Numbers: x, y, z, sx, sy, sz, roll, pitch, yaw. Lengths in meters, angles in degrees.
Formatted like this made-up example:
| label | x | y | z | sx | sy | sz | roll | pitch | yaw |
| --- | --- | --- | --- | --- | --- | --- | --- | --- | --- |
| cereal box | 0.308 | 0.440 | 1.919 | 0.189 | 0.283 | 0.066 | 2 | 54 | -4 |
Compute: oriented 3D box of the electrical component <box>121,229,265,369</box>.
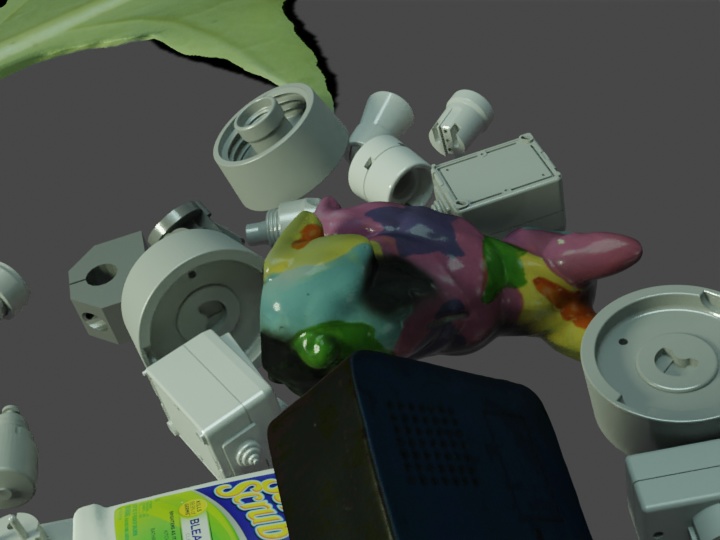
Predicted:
| label | x | y | z | sx | sy | sz | roll | pitch | yaw |
| --- | --- | --- | --- | --- | --- | --- | --- | --- | --- |
| electrical component | -0.111 | 0.023 | 0.742 | 0.108 | 0.108 | 0.060 | -30 | 37 | -17 |

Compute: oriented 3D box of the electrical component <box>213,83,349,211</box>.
| label | x | y | z | sx | sy | sz | roll | pitch | yaw |
| --- | --- | --- | --- | --- | --- | --- | --- | --- | --- |
| electrical component | -0.071 | -0.108 | 0.887 | 0.108 | 0.060 | 0.108 | -24 | 37 | 19 |

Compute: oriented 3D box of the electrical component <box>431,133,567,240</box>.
| label | x | y | z | sx | sy | sz | roll | pitch | yaw |
| --- | --- | --- | --- | --- | --- | --- | --- | --- | --- |
| electrical component | 0.096 | -0.048 | 0.791 | 0.096 | 0.061 | 0.061 | -19 | 40 | -4 |

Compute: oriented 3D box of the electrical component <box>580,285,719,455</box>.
| label | x | y | z | sx | sy | sz | roll | pitch | yaw |
| --- | --- | --- | --- | --- | --- | --- | --- | --- | --- |
| electrical component | 0.187 | 0.067 | 0.633 | 0.108 | 0.060 | 0.108 | -9 | 41 | 7 |

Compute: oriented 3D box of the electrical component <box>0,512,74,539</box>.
| label | x | y | z | sx | sy | sz | roll | pitch | yaw |
| --- | --- | --- | --- | --- | --- | --- | --- | --- | --- |
| electrical component | -0.196 | 0.167 | 0.623 | 0.066 | 0.076 | 0.047 | -12 | 40 | 4 |

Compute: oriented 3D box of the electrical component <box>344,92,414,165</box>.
| label | x | y | z | sx | sy | sz | roll | pitch | yaw |
| --- | --- | --- | --- | --- | --- | --- | --- | --- | --- |
| electrical component | 0.013 | -0.114 | 0.909 | 0.044 | 0.044 | 0.065 | 10 | 51 | 27 |

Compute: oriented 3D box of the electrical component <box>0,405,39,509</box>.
| label | x | y | z | sx | sy | sz | roll | pitch | yaw |
| --- | --- | --- | --- | --- | --- | --- | --- | --- | --- |
| electrical component | -0.234 | 0.122 | 0.714 | 0.040 | 0.040 | 0.078 | -16 | 40 | -1 |

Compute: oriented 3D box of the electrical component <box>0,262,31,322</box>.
| label | x | y | z | sx | sy | sz | roll | pitch | yaw |
| --- | --- | --- | --- | --- | --- | --- | --- | --- | --- |
| electrical component | -0.291 | 0.026 | 0.838 | 0.045 | 0.045 | 0.055 | 15 | 48 | 31 |

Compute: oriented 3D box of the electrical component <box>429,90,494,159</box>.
| label | x | y | z | sx | sy | sz | roll | pitch | yaw |
| --- | --- | --- | --- | --- | --- | --- | --- | --- | --- |
| electrical component | 0.084 | -0.121 | 0.896 | 0.040 | 0.040 | 0.046 | 17 | 56 | 32 |

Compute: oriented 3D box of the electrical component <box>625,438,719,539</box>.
| label | x | y | z | sx | sy | sz | roll | pitch | yaw |
| --- | --- | --- | --- | --- | --- | --- | --- | --- | --- |
| electrical component | 0.191 | 0.133 | 0.566 | 0.083 | 0.047 | 0.075 | -11 | 40 | 4 |

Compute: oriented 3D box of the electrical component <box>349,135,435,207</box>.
| label | x | y | z | sx | sy | sz | roll | pitch | yaw |
| --- | --- | --- | --- | --- | --- | --- | --- | --- | --- |
| electrical component | 0.027 | -0.071 | 0.846 | 0.055 | 0.055 | 0.047 | -33 | 47 | -20 |

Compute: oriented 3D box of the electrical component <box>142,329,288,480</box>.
| label | x | y | z | sx | sy | sz | roll | pitch | yaw |
| --- | --- | --- | --- | --- | --- | --- | --- | --- | --- |
| electrical component | -0.083 | 0.091 | 0.687 | 0.061 | 0.061 | 0.096 | -33 | 44 | -20 |

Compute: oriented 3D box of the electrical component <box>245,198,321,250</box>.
| label | x | y | z | sx | sy | sz | roll | pitch | yaw |
| --- | --- | --- | --- | --- | --- | --- | --- | --- | --- |
| electrical component | -0.057 | -0.031 | 0.833 | 0.062 | 0.043 | 0.043 | -9 | 41 | 9 |
